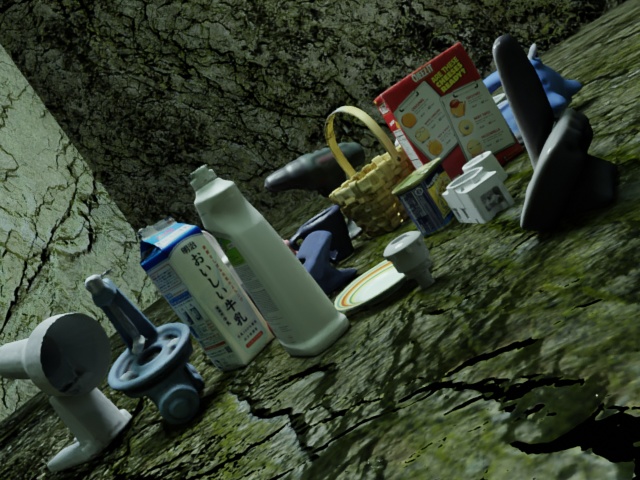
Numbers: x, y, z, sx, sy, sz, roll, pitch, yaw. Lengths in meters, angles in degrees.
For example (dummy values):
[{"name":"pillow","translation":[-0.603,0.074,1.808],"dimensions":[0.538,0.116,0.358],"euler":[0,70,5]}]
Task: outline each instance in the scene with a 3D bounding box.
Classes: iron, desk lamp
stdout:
[{"name":"iron","translation":[0.338,-0.245,1.068],"dimensions":[0.119,0.141,0.257],"euler":[-40,9,-39]},{"name":"desk lamp","translation":[-0.391,0.228,0.873],"dimensions":[0.203,0.213,0.118],"euler":[-29,9,32]}]

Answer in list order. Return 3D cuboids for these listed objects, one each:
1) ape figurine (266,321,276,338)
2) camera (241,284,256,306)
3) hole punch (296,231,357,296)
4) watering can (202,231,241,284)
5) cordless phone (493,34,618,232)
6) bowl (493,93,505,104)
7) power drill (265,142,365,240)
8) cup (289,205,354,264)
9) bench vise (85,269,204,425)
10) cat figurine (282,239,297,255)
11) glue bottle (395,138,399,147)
[{"name":"ape figurine","translation":[-0.049,0.087,0.785],"dimensions":[0.076,0.092,0.078],"euler":[-29,9,30]},{"name":"camera","translation":[-0.141,0.113,0.983],"dimensions":[0.137,0.101,0.143],"euler":[-35,7,-8]},{"name":"hole punch","translation":[-0.013,0.046,0.893],"dimensions":[0.101,0.091,0.108],"euler":[-37,8,-22]},{"name":"watering can","translation":[-0.211,0.072,1.189],"dimensions":[0.173,0.194,0.101],"euler":[-34,7,1]},{"name":"cordless phone","translation":[0.211,-0.112,0.573],"dimensions":[0.094,0.185,0.148],"euler":[-29,9,32]},{"name":"bowl","translation":[0.364,-0.258,1.302],"dimensions":[0.167,0.075,0.167],"euler":[-33,7,5]},{"name":"power drill","translation":[0.023,-0.099,1.228],"dimensions":[0.230,0.208,0.075],"euler":[-37,8,-20]},{"name":"cup","translation":[0.010,0.004,1.060],"dimensions":[0.118,0.095,0.091],"euler":[-36,8,-18]},{"name":"bench vise","translation":[-0.251,0.145,0.781],"dimensions":[0.122,0.220,0.207],"euler":[-38,9,-31]},{"name":"cat figurine","translation":[-0.077,0.030,1.180],"dimensions":[0.067,0.118,0.127],"euler":[-37,8,-23]},{"name":"glue bottle","translation":[0.208,-0.218,1.335],"dimensions":[0.037,0.173,0.078],"euler":[-25,11,48]}]
